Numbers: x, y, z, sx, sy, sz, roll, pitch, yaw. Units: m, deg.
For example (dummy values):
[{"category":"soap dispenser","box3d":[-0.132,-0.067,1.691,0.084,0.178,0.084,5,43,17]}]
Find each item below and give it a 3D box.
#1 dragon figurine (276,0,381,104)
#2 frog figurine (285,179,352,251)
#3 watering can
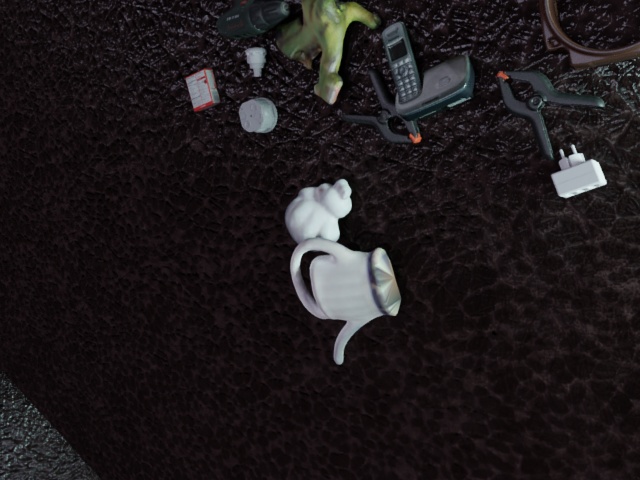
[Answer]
[{"category":"dragon figurine","box3d":[-0.025,-0.465,1.034,0.239,0.123,0.414,-32,74,44]},{"category":"frog figurine","box3d":[0.003,-0.055,1.098,0.157,0.123,0.139,-40,59,47]},{"category":"watering can","box3d":[0.068,0.134,1.107,0.223,0.106,0.341,-8,120,25]}]
